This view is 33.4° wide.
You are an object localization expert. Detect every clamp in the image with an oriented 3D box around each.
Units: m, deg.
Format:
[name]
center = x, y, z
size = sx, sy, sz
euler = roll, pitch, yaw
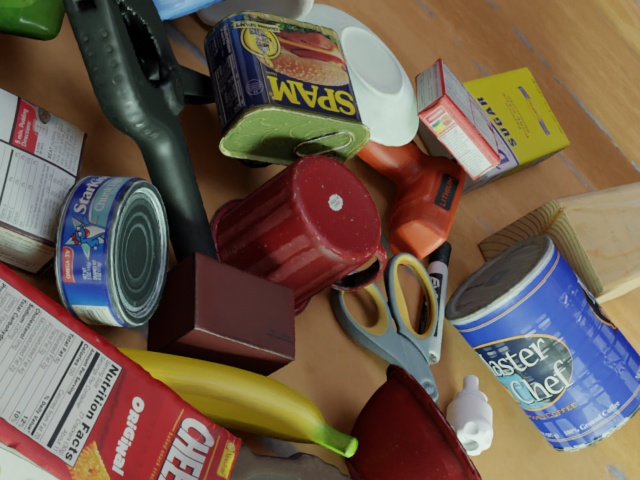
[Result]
[clamp]
center = -0.101, -0.095, 0.656
size = 0.210, 0.036, 0.164
euler = 66, 18, -47

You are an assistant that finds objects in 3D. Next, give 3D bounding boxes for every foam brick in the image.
[foam brick]
center = -0.060, 0.051, 0.654
size = 0.078, 0.051, 0.053
euler = 24, 50, -34

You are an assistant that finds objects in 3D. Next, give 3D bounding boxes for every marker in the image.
[marker]
center = 0.090, 0.045, 0.842
size = 0.020, 0.020, 0.121
euler = 37, 43, -24

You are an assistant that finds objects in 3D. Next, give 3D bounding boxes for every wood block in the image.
[wood block]
center = 0.249, 0.009, 0.978
size = 0.205, 0.091, 0.090
euler = -11, 72, -49

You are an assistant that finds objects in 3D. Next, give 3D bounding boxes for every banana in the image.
[banana]
center = -0.073, 0.086, 0.606
size = 0.197, 0.070, 0.037
euler = 16, 82, -28

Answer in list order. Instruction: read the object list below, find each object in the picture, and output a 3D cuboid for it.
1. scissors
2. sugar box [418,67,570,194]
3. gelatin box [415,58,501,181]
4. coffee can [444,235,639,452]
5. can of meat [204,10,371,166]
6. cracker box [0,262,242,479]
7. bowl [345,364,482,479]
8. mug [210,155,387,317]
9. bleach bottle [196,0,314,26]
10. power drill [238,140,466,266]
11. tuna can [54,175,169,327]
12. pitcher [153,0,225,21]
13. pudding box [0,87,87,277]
[scissors]
center = 0.056, 0.100, 0.761
size = 0.096, 0.016, 0.202
euler = 9, 62, -25
[sugar box]
center = 0.162, -0.105, 1.001
size = 0.175, 0.048, 0.093
euler = -22, 81, -52
[gelatin box]
center = 0.109, -0.098, 0.857
size = 0.073, 0.030, 0.089
euler = 47, 21, -20
[coffee can]
center = 0.181, 0.081, 0.846
size = 0.140, 0.103, 0.102
euler = 51, 39, -8
[can of meat]
center = -0.024, -0.100, 0.713
size = 0.101, 0.058, 0.084
euler = 6, 58, -36
[cracker box]
center = -0.165, 0.071, 0.438
size = 0.213, 0.164, 0.072
euler = 40, 43, -20
[bowl]
center = 0.060, 0.161, 0.661
size = 0.055, 0.162, 0.162
euler = -27, 84, -9
[mug]
center = -0.005, 0.001, 0.721
size = 0.117, 0.082, 0.093
euler = 32, 44, -28
[bleach bottle]
center = -0.019, -0.256, 0.870
size = 0.250, 0.103, 0.068
euler = -62, 143, -49
[power drill]
center = 0.025, -0.068, 0.820
size = 0.187, 0.057, 0.184
euler = 44, 40, -16
[tuna can]
center = -0.115, 0.007, 0.602
size = 0.086, 0.034, 0.086
euler = 3, 90, -77
[pitcher]
center = -0.138, -0.266, 0.696
size = 0.145, 0.149, 0.243
euler = -22, 109, -13
[pudding box]
center = -0.190, -0.042, 0.590
size = 0.113, 0.039, 0.090
euler = 25, 50, -31
